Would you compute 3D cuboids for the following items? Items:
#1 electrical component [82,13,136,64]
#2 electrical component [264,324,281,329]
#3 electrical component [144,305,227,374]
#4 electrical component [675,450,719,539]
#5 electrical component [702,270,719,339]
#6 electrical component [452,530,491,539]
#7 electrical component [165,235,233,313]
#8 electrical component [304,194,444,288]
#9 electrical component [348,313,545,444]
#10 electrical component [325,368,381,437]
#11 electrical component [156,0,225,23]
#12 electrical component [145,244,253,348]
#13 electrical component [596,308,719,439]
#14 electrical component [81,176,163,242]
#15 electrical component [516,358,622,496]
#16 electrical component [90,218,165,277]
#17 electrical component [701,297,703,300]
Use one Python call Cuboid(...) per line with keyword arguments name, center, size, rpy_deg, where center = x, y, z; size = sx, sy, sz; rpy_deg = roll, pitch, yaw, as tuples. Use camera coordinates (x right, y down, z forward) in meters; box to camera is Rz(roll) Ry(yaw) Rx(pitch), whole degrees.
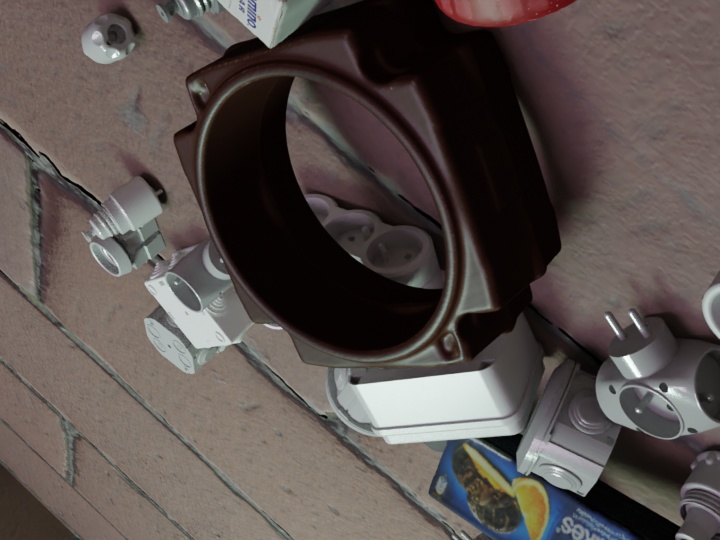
Cuboid(name="electrical component", center=(-0.196, -0.174, 0.821), size=(0.061, 0.035, 0.035), rpy_deg=(-2, 127, 57))
Cuboid(name="electrical component", center=(-0.046, 0.015, 0.830), size=(0.043, 0.081, 0.043), rpy_deg=(6, 104, 25))
Cuboid(name="electrical component", center=(-0.175, 0.061, 1.083), size=(0.080, 0.051, 0.080), rpy_deg=(33, 149, 22))
Cuboid(name="electrical component", center=(0.217, 0.146, 0.662), size=(0.048, 0.062, 0.048), rpy_deg=(33, 149, 22))
Cuboid(name="electrical component", center=(0.200, 0.011, 0.523), size=(0.055, 0.047, 0.055), rpy_deg=(33, 149, 22))
Cuboid(name="electrical component", center=(0.113, 0.261, 0.962), size=(0.074, 0.052, 0.138), rpy_deg=(44, 152, 2))
Cuboid(name="electrical component", center=(-0.113, -0.009, 0.881), size=(0.043, 0.077, 0.079), rpy_deg=(49, 152, -7))
Cuboid(name="electrical component", center=(0.000, 0.000, 0.770), size=(0.138, 0.052, 0.073), rpy_deg=(21, 144, 37))
Cuboid(name="electrical component", center=(0.060, 0.069, 0.723), size=(0.113, 0.078, 0.057), rpy_deg=(-10, 121, 32))
Cuboid(name="electrical component", center=(0.017, 0.083, 0.829), size=(0.080, 0.080, 0.051), rpy_deg=(41, 146, 7))
Cuboid(name="electrical component", center=(-0.085, -0.172, 0.637), size=(0.040, 0.078, 0.040), rpy_deg=(48, 164, 19))
Cuboid(name="electrical component", center=(-0.146, 0.026, 1.002), size=(0.099, 0.048, 0.100), rpy_deg=(54, 151, -14))
Cuboid(name="electrical component", center=(0.170, 0.054, 0.623), size=(0.079, 0.044, 0.077), rpy_deg=(54, 151, -14))
Cuboid(name="electrical component", center=(-0.214, -0.052, 0.967), size=(0.040, 0.078, 0.040), rpy_deg=(49, 164, 19))
Cuboid(name="electrical component", center=(0.137, 0.102, 0.692), size=(0.051, 0.080, 0.080), rpy_deg=(25, 148, 10))
Cuboid(name="electrical component", center=(-0.224, -0.027, 1.029), size=(0.048, 0.055, 0.066), rpy_deg=(27, 147, 31))
Cuboid(name="electrical component", center=(0.204, 0.034, 0.562), size=(0.061, 0.035, 0.035), rpy_deg=(47, 152, 3))
